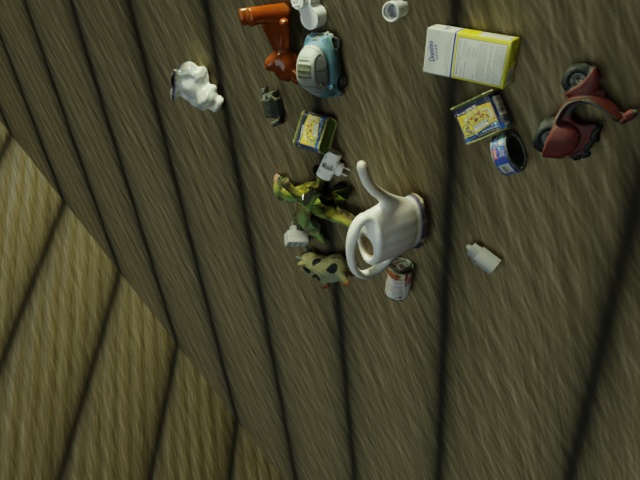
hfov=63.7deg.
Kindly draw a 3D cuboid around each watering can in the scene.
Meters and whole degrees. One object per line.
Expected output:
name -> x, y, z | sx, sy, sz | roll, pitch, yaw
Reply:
watering can -> 0.160, -0.053, 1.225 | 0.105, 0.226, 0.339 | 42, 142, 42

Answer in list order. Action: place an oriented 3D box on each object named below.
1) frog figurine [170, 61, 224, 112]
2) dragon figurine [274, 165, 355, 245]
frog figurine -> -0.366, -0.465, 1.569 | 0.159, 0.126, 0.134 | 15, 127, -10
dragon figurine -> 0.005, -0.075, 1.481 | 0.414, 0.124, 0.237 | 41, 156, 18
